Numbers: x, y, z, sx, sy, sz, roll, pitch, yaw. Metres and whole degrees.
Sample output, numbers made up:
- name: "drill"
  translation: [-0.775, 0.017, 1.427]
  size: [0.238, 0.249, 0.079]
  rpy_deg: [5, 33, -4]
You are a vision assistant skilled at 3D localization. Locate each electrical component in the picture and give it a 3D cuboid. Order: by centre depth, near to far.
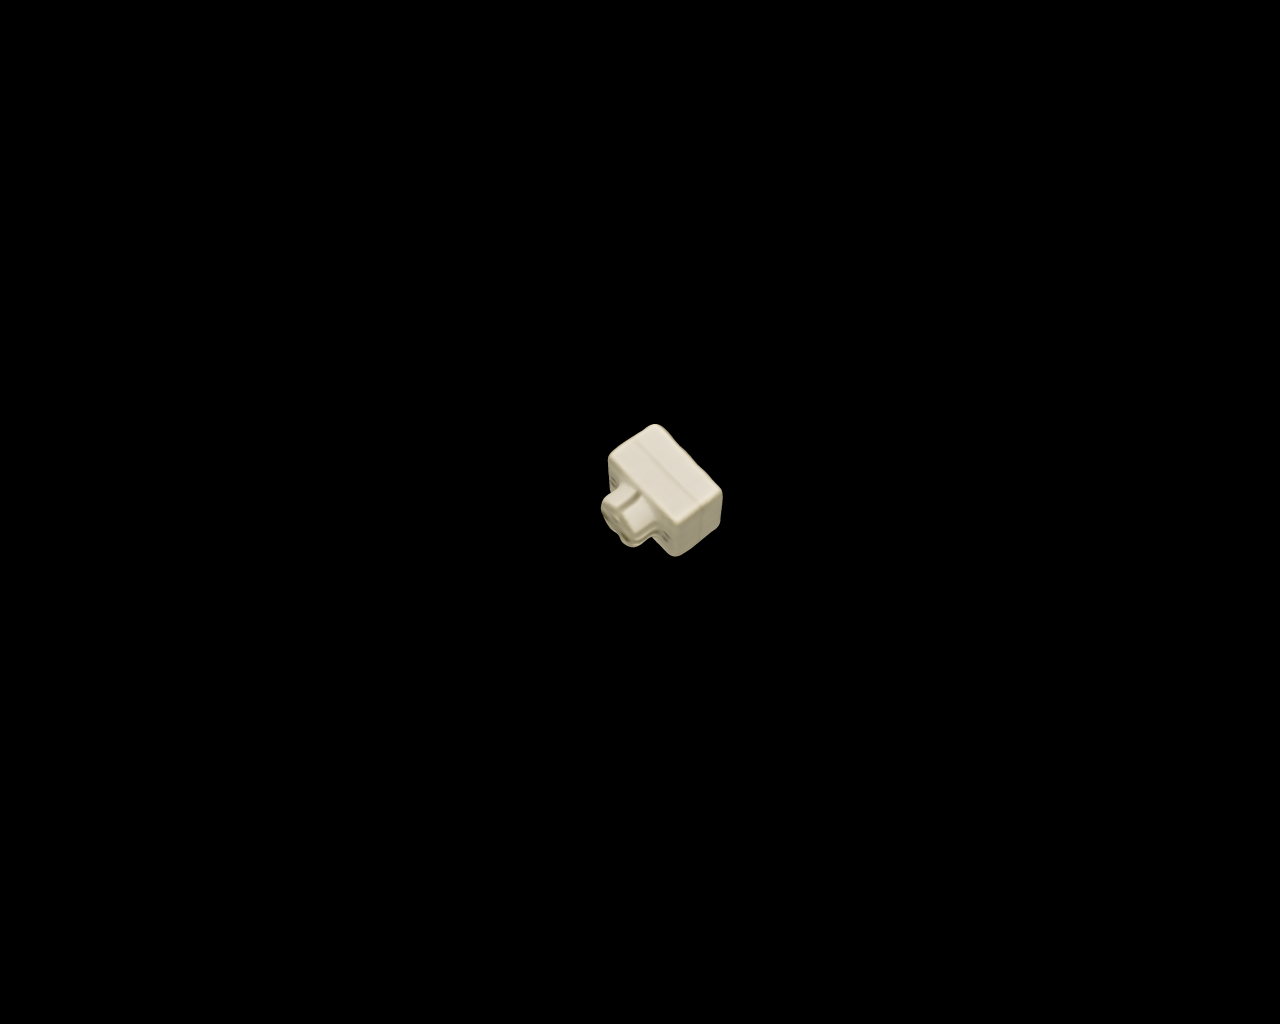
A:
- name: "electrical component"
  translation: [0.001, -0.003, 0.650]
  size: [0.077, 0.066, 0.047]
  rpy_deg: [-36, -24, -18]
